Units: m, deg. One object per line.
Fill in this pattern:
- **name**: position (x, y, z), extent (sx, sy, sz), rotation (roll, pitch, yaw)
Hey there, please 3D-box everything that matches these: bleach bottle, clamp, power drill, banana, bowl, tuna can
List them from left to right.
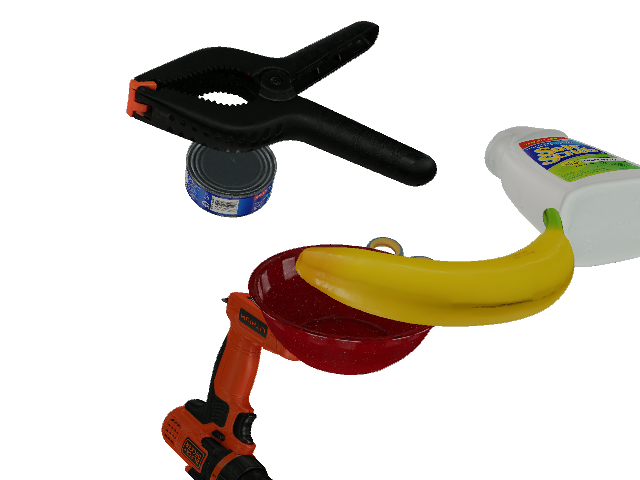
- **tuna can**: position (-0.086, -0.063, 1.013), extent (0.086, 0.086, 0.034), rotation (0, -38, -12)
- **power drill**: position (-0.066, 0.157, 1.012), extent (0.057, 0.188, 0.185), rotation (14, 12, -47)
- **clamp**: position (-0.026, -0.093, 0.745), extent (0.209, 0.165, 0.036), rotation (-8, -40, -22)
- **bowl**: position (0.021, 0.062, 0.866), extent (0.162, 0.055, 0.162), rotation (4, 26, -2)
- **banana**: position (0.082, 0.021, 0.615), extent (0.197, 0.037, 0.070), rotation (-7, 37, -33)
- **bleach bottle**: position (0.198, -0.053, 0.913), extent (0.102, 0.068, 0.251), rotation (-9, 20, -11)

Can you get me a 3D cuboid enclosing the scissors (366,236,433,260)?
- **scissors**: position (0.045, 0.037, 1.186), extent (0.201, 0.016, 0.096), rotation (-11, 42, -36)
